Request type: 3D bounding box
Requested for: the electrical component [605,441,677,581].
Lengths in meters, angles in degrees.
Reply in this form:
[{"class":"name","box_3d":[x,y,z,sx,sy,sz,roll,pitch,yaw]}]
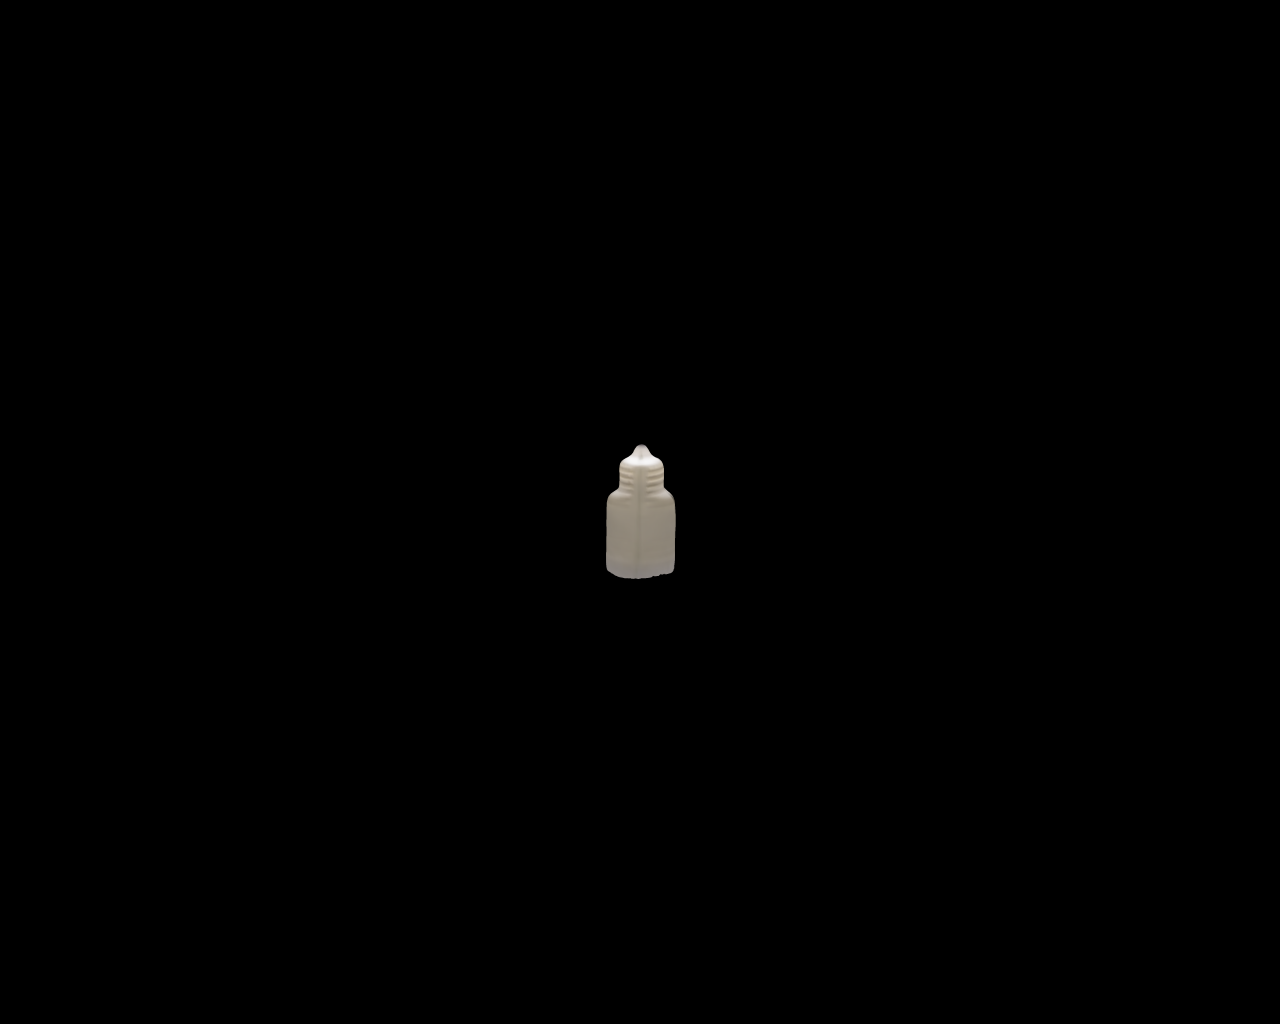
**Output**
[{"class":"electrical component","box_3d":[0.001,-0.003,0.650,0.043,0.080,0.043,0,11,0]}]
